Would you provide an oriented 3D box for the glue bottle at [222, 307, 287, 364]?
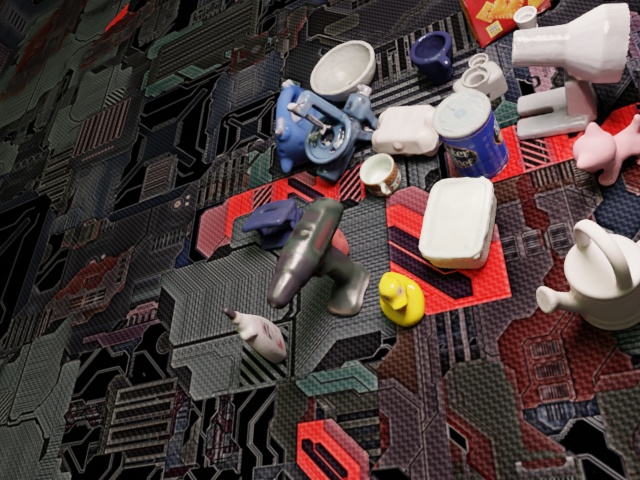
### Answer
[{"bbox_3d":[-0.123,0.163,1.042,0.037,0.174,0.078,-34,48,9],"label":"glue bottle"}]

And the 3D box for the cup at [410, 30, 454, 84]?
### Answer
[{"bbox_3d":[0.254,-0.373,1.212,0.091,0.095,0.117,-36,47,7],"label":"cup"}]

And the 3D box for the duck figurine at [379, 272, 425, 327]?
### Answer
[{"bbox_3d":[0.129,0.091,0.986,0.077,0.086,0.104,-33,48,10],"label":"duck figurine"}]

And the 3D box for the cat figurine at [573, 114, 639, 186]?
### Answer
[{"bbox_3d":[0.458,-0.149,0.912,0.127,0.118,0.067,-34,48,9],"label":"cat figurine"}]

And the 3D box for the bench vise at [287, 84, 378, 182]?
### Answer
[{"bbox_3d":[0.020,-0.256,1.200,0.121,0.220,0.207,6,64,36],"label":"bench vise"}]

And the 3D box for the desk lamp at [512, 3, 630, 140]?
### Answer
[{"bbox_3d":[0.415,-0.281,0.963,0.202,0.214,0.118,-7,57,30],"label":"desk lamp"}]

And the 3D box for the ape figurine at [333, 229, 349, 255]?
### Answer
[{"bbox_3d":[0.010,0.004,1.118,0.078,0.092,0.075,-49,47,-4],"label":"ape figurine"}]

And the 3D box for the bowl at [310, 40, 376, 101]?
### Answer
[{"bbox_3d":[0.066,-0.387,1.359,0.167,0.075,0.167,-17,53,23],"label":"bowl"}]

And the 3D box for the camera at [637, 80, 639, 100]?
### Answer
[{"bbox_3d":[0.585,-0.261,0.916,0.136,0.101,0.143,-7,57,30],"label":"camera"}]

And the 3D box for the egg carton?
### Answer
[{"bbox_3d":[0.180,-0.220,1.175,0.149,0.070,0.107,4,63,35],"label":"egg carton"}]

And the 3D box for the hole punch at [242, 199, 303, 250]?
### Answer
[{"bbox_3d":[-0.103,-0.044,1.226,0.108,0.091,0.101,-11,55,27],"label":"hole punch"}]

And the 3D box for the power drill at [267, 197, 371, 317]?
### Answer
[{"bbox_3d":[0.005,0.052,1.009,0.075,0.209,0.230,1,61,34],"label":"power drill"}]

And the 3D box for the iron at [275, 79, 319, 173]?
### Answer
[{"bbox_3d":[-0.058,-0.289,1.327,0.118,0.142,0.258,-17,52,23],"label":"iron"}]

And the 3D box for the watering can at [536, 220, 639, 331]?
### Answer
[{"bbox_3d":[0.381,0.047,0.777,0.173,0.195,0.100,-50,47,-5],"label":"watering can"}]
